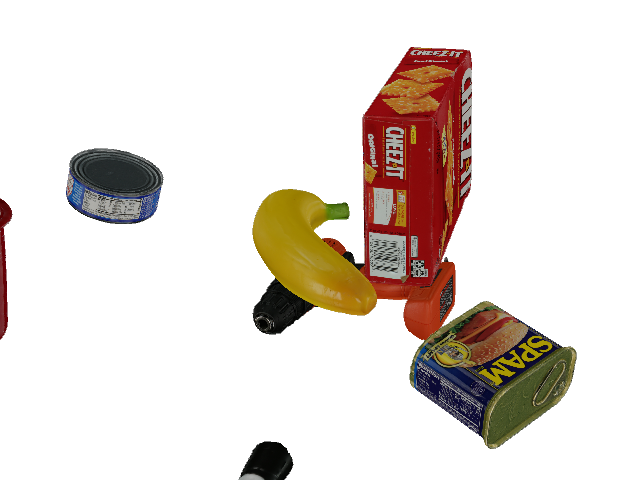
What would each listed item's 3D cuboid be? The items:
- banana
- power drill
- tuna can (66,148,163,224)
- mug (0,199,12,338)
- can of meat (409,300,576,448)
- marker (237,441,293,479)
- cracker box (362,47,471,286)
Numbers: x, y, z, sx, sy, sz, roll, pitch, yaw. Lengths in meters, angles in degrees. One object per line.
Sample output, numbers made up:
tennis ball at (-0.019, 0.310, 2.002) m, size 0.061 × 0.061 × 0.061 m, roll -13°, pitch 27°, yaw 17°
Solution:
banana at (-0.008, -0.001, 0.673) m, size 0.069 × 0.037 × 0.198 m, roll -2°, pitch 19°, yaw -2°
power drill at (0.039, 0.058, 1.141) m, size 0.188 × 0.057 × 0.184 m, roll 9°, pitch 29°, yaw 22°
tuna can at (-0.190, -0.050, 0.981) m, size 0.086 × 0.034 × 0.086 m, roll 13°, pitch 29°, yaw -7°
mug at (-0.239, 0.025, 0.634) m, size 0.093 × 0.081 × 0.117 m, roll 19°, pitch 27°, yaw 32°
can of meat at (0.132, 0.100, 0.824) m, size 0.101 × 0.057 × 0.084 m, roll -27°, pitch 43°, yaw -33°
marker at (-0.038, 0.116, 0.417) m, size 0.020 × 0.020 × 0.121 m, roll 0°, pitch 23°, yaw 20°
cracker box at (0.097, -0.076, 1.017) m, size 0.072 × 0.164 × 0.213 m, roll 5°, pitch 27°, yaw 16°
